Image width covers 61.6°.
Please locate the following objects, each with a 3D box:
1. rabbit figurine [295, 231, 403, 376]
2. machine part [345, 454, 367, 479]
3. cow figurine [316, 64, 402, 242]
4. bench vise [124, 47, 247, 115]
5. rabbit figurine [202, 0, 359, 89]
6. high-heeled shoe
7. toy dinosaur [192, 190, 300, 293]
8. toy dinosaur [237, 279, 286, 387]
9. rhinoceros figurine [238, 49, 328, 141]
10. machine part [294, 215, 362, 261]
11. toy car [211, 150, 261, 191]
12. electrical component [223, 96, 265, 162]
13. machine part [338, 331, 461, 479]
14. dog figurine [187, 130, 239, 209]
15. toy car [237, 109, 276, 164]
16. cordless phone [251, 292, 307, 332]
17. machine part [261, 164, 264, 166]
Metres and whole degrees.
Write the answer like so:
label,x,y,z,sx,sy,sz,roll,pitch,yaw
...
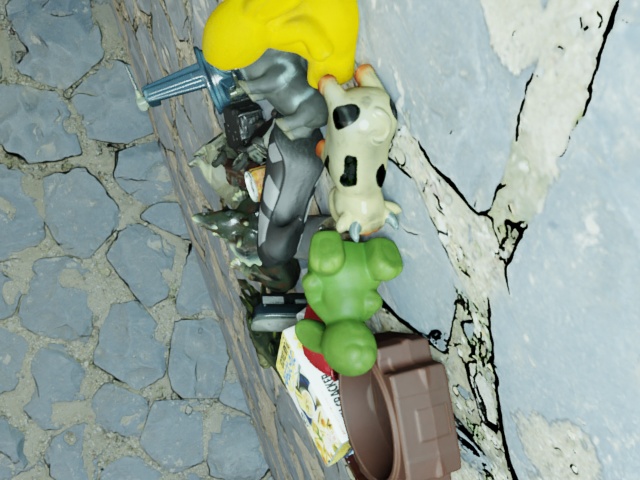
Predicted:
label,x,y,z,sx,sy,sz,roll,pitch,yaw
rabbit figurine,0.023,0.094,0.691,0.159,0.121,0.170,132,143,-52
machine part,0.086,0.409,1.042,0.179,0.056,0.179,56,157,38
cow figurine,0.048,-0.086,0.630,0.194,0.085,0.127,95,155,-49
bench vise,-0.201,-0.275,0.907,0.224,0.241,0.128,-128,17,-81
rabbit figurine,-0.046,-0.237,0.594,0.162,0.173,0.122,109,141,-68
high-heeled shoe,-0.056,-0.086,0.816,0.145,0.086,0.249,138,137,-56
toy dinosaur,-0.105,0.037,1.093,0.192,0.131,0.404,37,165,42
toy dinosaur,-0.127,0.228,1.315,0.472,0.105,0.198,52,164,46
rhinoceros figurine,-0.054,-0.227,0.728,0.190,0.112,0.073,54,-173,6
machine part,-0.002,-0.003,0.847,0.243,0.079,0.079,6,115,70
toy car,-0.142,-0.119,0.981,0.089,0.053,0.202,37,172,-28
electrical component,-0.147,-0.210,1.070,0.115,0.058,0.134,-132,29,-51
machine part,0.097,0.233,0.740,0.201,0.087,0.201,161,101,-72
dog figurine,-0.190,-0.143,1.222,0.190,0.121,0.172,55,-149,-25
toy car,-0.091,-0.172,0.922,0.056,0.073,0.202,34,171,-18
cordless phone,-0.069,0.203,1.094,0.089,0.147,0.184,-111,24,-67
machine part,-0.093,-0.097,1.065,0.138,0.039,0.084,93,158,-52
